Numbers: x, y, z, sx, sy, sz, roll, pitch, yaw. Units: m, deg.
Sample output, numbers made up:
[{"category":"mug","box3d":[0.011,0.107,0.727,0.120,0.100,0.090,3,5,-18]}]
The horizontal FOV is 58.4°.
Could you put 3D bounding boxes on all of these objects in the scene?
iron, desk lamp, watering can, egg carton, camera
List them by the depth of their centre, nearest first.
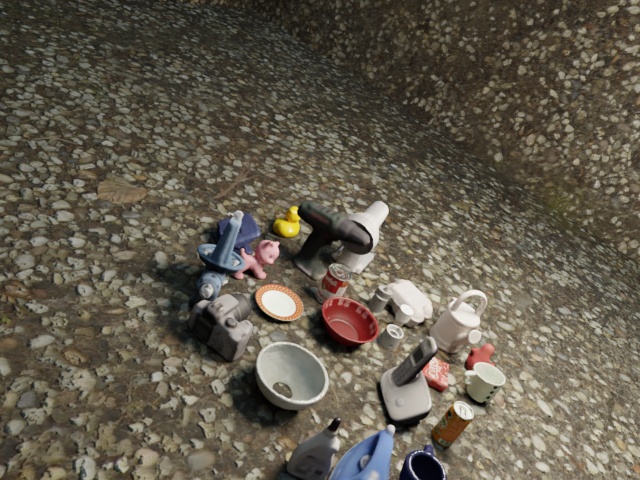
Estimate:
[{"category":"iron","box3d":[0.100,0.436,1.108,0.118,0.141,0.259,31,32,6]},{"category":"camera","box3d":[-0.201,0.176,1.298,0.143,0.100,0.137,36,33,15]},{"category":"watering can","box3d":[0.397,0.221,1.589,0.101,0.194,0.172,1,40,-36]},{"category":"egg carton","box3d":[0.253,0.181,1.659,0.107,0.069,0.150,-14,50,-47]},{"category":"desk lamp","box3d":[0.120,-0.009,1.699,0.118,0.213,0.204,33,32,11]}]

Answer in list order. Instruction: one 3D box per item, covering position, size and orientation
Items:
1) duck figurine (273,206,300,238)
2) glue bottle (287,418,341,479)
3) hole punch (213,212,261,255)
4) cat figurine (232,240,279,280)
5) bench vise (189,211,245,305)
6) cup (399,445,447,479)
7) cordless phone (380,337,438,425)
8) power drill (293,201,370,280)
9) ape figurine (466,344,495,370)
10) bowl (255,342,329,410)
[{"category":"duck figurine","box3d":[-0.092,-0.061,1.738,0.077,0.086,0.105,39,33,18]},{"category":"glue bottle","box3d":[0.002,0.388,1.072,0.078,0.173,0.037,24,32,-5]},{"category":"hole punch","box3d":[-0.227,-0.017,1.568,0.101,0.091,0.108,-1,41,-37]},{"category":"cat figurine","box3d":[-0.163,0.041,1.507,0.128,0.117,0.067,0,40,-36]},{"category":"bench vise","box3d":[-0.225,0.051,1.348,0.122,0.219,0.207,12,34,-22]},{"category":"cup","box3d":[0.197,0.480,1.161,0.091,0.095,0.118,28,31,1]},{"category":"cordless phone","box3d":[0.221,0.323,1.319,0.094,0.185,0.147,13,34,-22]},{"category":"power drill","box3d":[0.015,0.006,1.604,0.229,0.208,0.076,39,34,19]},{"category":"ape figurine","box3d":[0.448,0.324,1.577,0.076,0.092,0.077,-1,41,-38]},{"category":"bowl","box3d":[-0.070,0.305,1.233,0.168,0.074,0.167,19,32,-13]}]
